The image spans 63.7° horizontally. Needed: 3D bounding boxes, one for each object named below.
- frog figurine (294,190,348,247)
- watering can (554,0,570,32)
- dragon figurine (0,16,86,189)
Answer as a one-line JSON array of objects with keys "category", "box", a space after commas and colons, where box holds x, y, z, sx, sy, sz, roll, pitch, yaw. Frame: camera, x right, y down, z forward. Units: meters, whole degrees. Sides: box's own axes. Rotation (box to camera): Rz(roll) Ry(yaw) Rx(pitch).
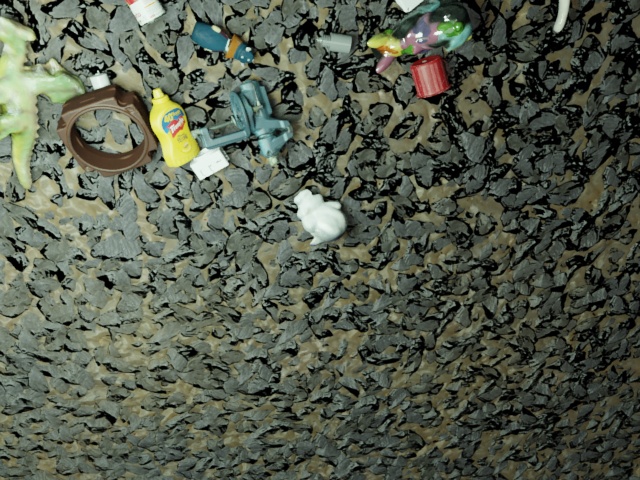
[{"category": "frog figurine", "box": [0.004, -0.073, 1.446, 0.139, 0.123, 0.157, -31, 113, -28]}, {"category": "watering can", "box": [0.592, -0.687, 1.201, 0.223, 0.106, 0.342, 21, 113, -16]}, {"category": "dragon figurine", "box": [-0.685, -0.324, 1.234, 0.243, 0.125, 0.401, -17, 128, -8]}]
